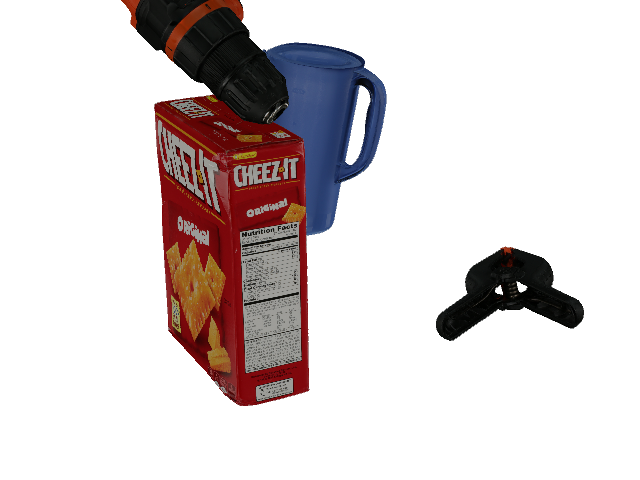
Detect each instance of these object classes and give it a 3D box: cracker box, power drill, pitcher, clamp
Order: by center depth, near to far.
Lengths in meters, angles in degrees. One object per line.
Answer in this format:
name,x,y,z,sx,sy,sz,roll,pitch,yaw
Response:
power drill,-0.044,-0.181,0.737,0.187,0.184,0.057,-37,-10,-34
cracker box,-0.076,0.004,0.870,0.072,0.214,0.164,-12,24,-25
clamp,0.176,0.044,0.942,0.120,0.039,0.171,1,22,19
pitcher,-0.012,-0.132,1.415,0.144,0.243,0.149,-2,24,-20
